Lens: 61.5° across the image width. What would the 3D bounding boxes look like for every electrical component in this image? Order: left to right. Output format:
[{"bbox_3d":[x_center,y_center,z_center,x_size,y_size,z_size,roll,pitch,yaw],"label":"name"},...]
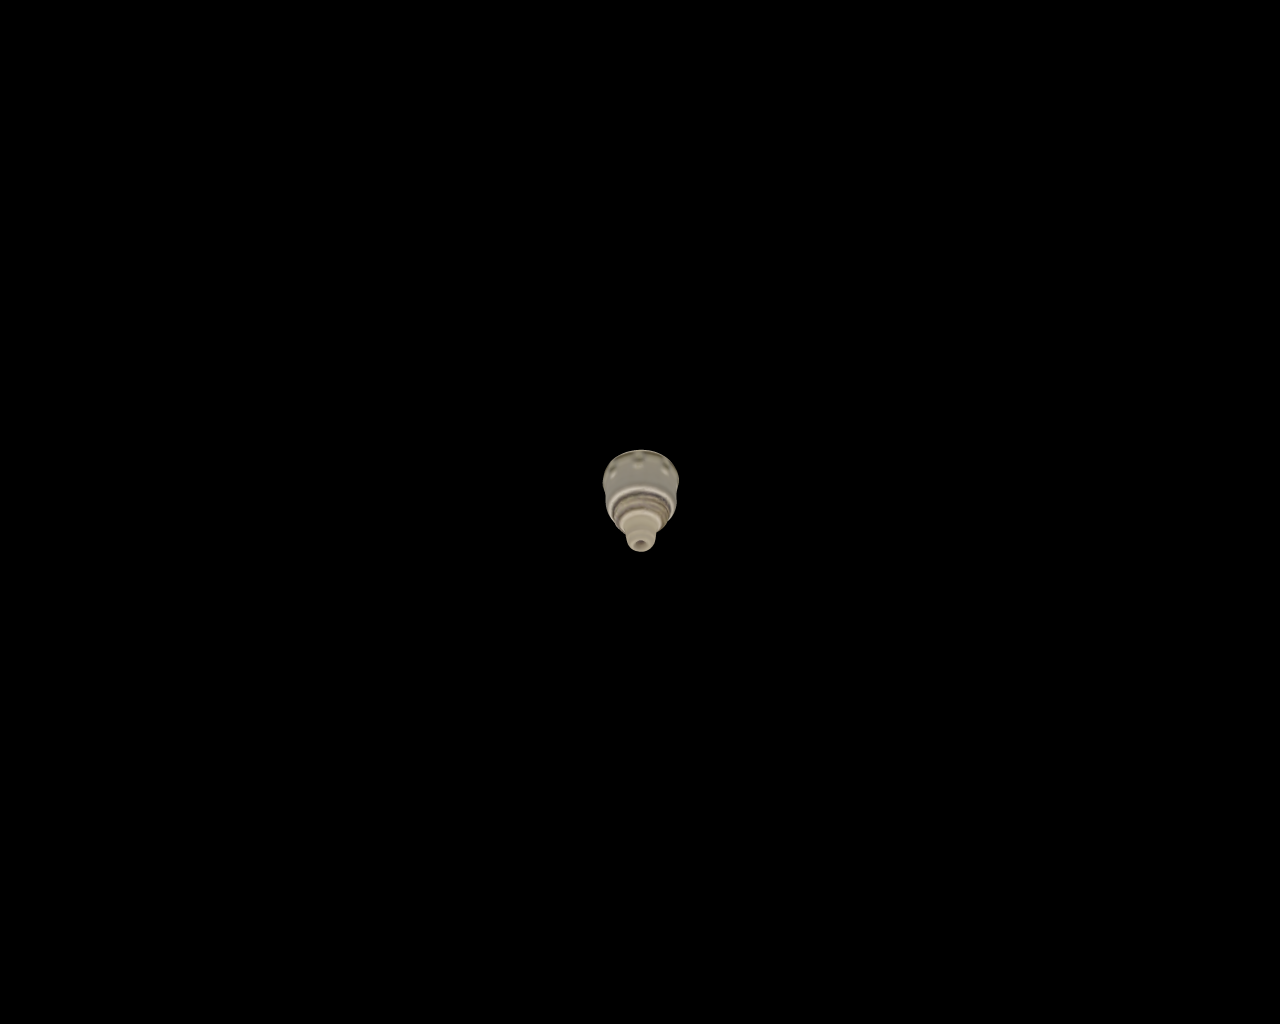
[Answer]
[{"bbox_3d":[0.001,-0.003,0.650,0.048,0.062,0.048,0,-42,0],"label":"electrical component"}]
